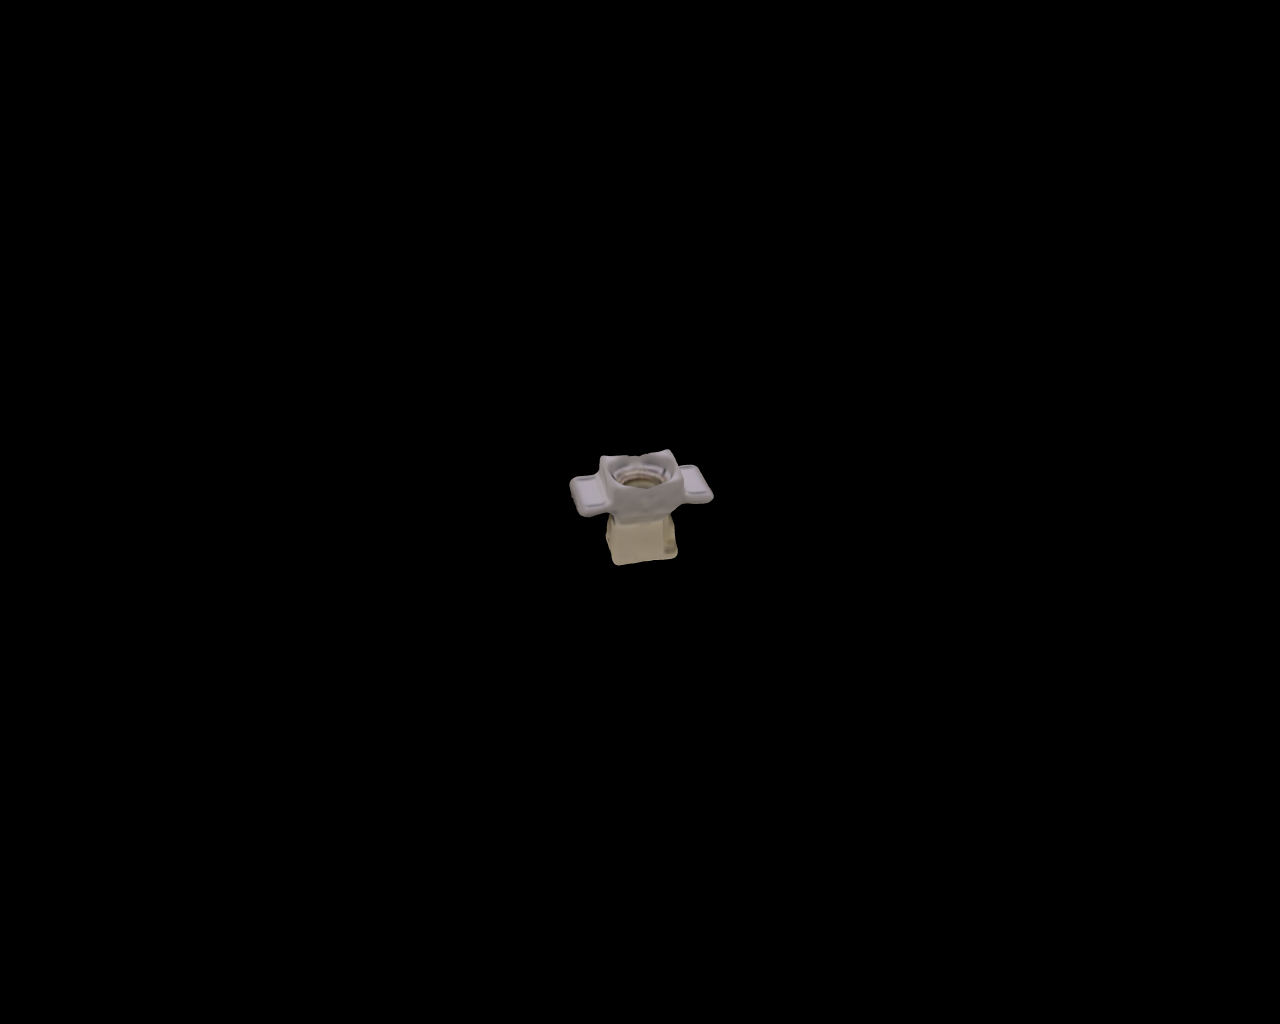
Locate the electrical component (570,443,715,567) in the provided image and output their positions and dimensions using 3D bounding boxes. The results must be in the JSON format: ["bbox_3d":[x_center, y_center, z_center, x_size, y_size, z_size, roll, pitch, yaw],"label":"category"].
[{"bbox_3d":[0.001,-0.003,0.650,0.081,0.063,0.042,-6,32,-9],"label":"electrical component"}]
